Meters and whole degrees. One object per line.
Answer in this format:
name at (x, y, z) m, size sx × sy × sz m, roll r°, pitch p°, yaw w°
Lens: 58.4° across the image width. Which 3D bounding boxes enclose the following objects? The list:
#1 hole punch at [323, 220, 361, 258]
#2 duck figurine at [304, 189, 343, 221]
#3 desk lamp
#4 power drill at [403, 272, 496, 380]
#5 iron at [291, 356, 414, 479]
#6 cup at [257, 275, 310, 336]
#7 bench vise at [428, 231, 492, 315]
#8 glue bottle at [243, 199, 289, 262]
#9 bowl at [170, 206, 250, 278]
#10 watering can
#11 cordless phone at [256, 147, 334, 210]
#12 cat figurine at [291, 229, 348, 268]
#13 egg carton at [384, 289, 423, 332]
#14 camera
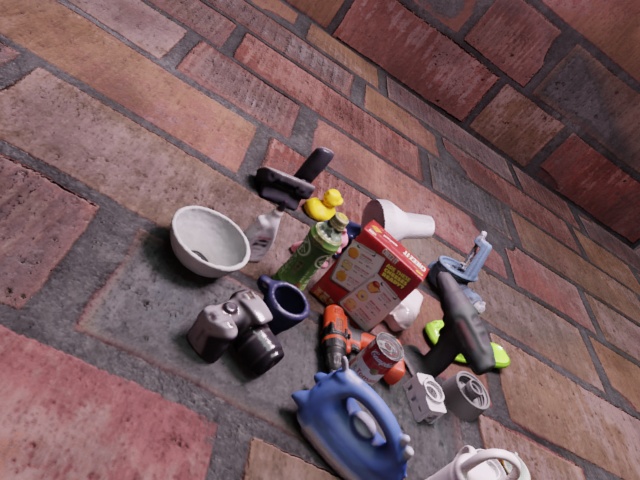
hole punch at (0.057, -0.019, 1.454) m, size 0.101 × 0.091 × 0.109 m, roll 49°, pitch 32°, yaw 15°
duck figurine at (0.016, -0.099, 1.518) m, size 0.105 × 0.086 × 0.077 m, roll 7°, pitch 44°, yaw -43°
desk lamp at (0.172, 0.005, 1.427) m, size 0.204 × 0.213 × 0.117 m, roll 16°, pitch 38°, yaw -35°
power drill at (0.273, 0.216, 1.267) m, size 0.076 × 0.208 × 0.229 m, roll -1°, pitch 49°, yaw -48°
iron at (0.079, 0.324, 0.981) m, size 0.258 × 0.141 × 0.119 m, roll 46°, pitch 31°, yaw 11°
cup at (-0.090, 0.131, 1.094) m, size 0.117 × 0.095 × 0.092 m, roll 43°, pitch 31°, yaw 5°
bench vise at (0.411, 0.096, 1.563) m, size 0.122 × 0.219 × 0.207 m, roll -5°, pitch 53°, yaw -50°
glue bottle at (-0.114, -0.023, 1.190) m, size 0.078 × 0.173 × 0.037 m, roll 6°, pitch 44°, yaw -43°
bowl at (-0.224, 0.016, 1.117) m, size 0.168 × 0.074 × 0.167 m, roll 28°, pitch 33°, yaw -19°
watering can at (0.268, 0.432, 0.994) m, size 0.101 × 0.193 × 0.172 m, roll 20°, pitch 36°, yaw -29°
cordless phone at (-0.062, -0.179, 1.440) m, size 0.148 × 0.185 × 0.094 m, roll 18°, pitch 37°, yaw -32°
cat figurine at (0.012, 0.005, 1.348) m, size 0.128 × 0.117 × 0.067 m, roll 3°, pitch 46°, yaw -45°
egg carton at (0.191, 0.155, 1.394) m, size 0.107 × 0.069 × 0.150 m, roll 39°, pitch 30°, yaw -1°
camera at (-0.130, 0.165, 1.000) m, size 0.136 × 0.100 × 0.144 m, roll 50°, pitch 32°, yaw 16°
